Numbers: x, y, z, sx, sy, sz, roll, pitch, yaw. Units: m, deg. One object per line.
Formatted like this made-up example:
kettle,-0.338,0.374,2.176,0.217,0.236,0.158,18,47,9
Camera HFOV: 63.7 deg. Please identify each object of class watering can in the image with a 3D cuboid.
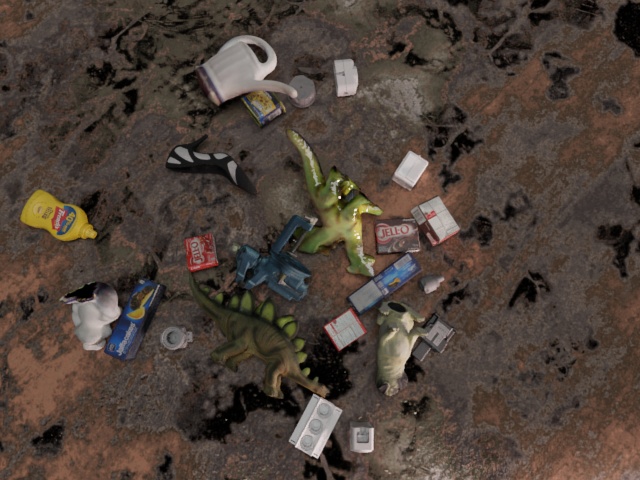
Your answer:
watering can,-0.209,-0.438,1.379,0.224,0.354,0.102,-31,-38,-1

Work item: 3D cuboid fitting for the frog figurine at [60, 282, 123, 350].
frog figurine,-0.553,0.190,1.280,0.137,0.157,0.125,-11,24,11

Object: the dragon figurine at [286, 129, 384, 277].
dragon figurine,0.004,-0.066,1.313,0.410,0.241,0.123,42,13,0
